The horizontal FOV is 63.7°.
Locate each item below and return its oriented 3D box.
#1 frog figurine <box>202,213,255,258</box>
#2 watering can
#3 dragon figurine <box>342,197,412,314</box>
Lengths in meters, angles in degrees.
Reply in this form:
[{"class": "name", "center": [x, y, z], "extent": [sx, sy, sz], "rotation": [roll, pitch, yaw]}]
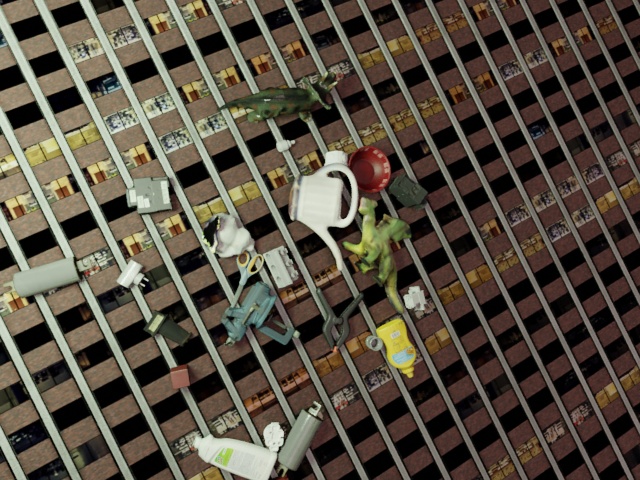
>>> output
[{"class": "frog figurine", "center": [-0.288, -0.013, 1.639], "extent": [0.159, 0.122, 0.139], "rotation": [9, 72, -48]}, {"class": "watering can", "center": [0.005, -0.084, 1.674], "extent": [0.224, 0.103, 0.349], "rotation": [7, 86, 5]}, {"class": "dragon figurine", "center": [0.231, 0.030, 1.742], "extent": [0.245, 0.122, 0.405], "rotation": [-45, 111, -19]}]
